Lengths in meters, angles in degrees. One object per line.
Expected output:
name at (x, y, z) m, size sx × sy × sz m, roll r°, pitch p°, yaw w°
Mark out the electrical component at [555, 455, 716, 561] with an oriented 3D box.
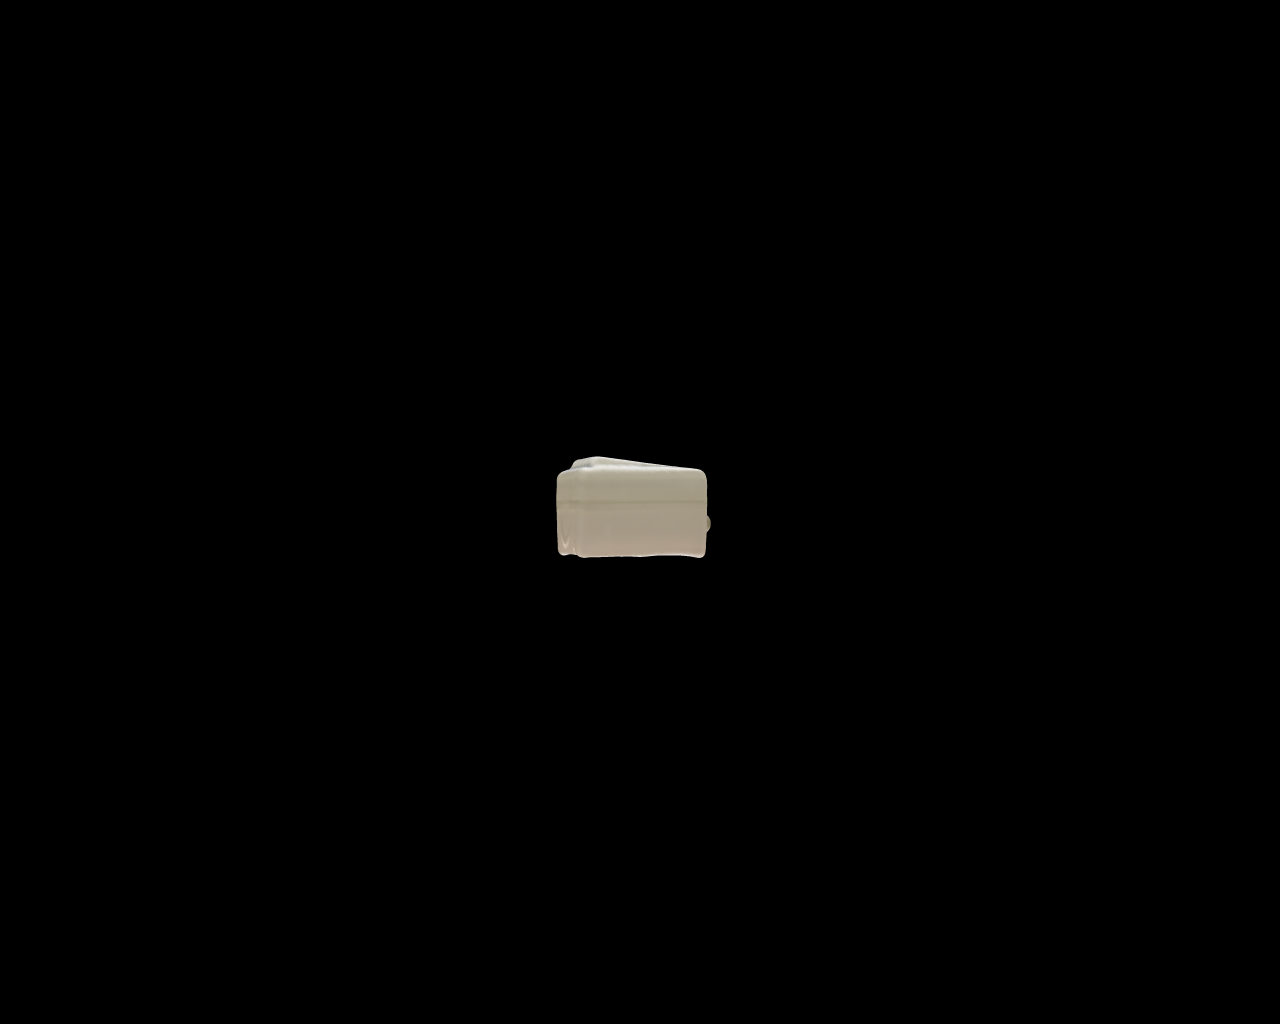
electrical component at (0.001, -0.003, 0.650) m, size 0.096 × 0.061 × 0.061 m, roll 0°, pitch 0°, yaw -17°
